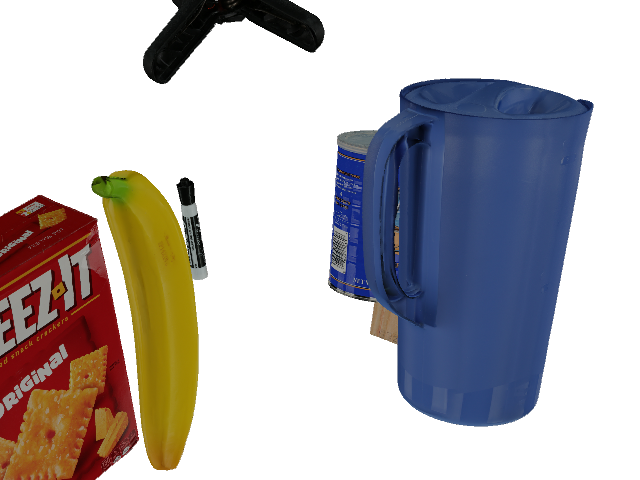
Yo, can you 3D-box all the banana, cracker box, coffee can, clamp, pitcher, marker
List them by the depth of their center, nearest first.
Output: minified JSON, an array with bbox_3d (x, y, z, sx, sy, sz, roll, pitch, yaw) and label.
[{"bbox_3d":[-0.097,0.037,0.603,0.037,0.198,0.069,6,33,22],"label":"banana"},{"bbox_3d":[-0.057,-0.171,0.750,0.120,0.171,0.039,-2,-45,2],"label":"clamp"},{"bbox_3d":[-0.217,0.101,0.756,0.072,0.214,0.163,19,39,30],"label":"cracker box"},{"bbox_3d":[0.108,0.009,0.774,0.149,0.243,0.145,5,19,8],"label":"pitcher"},{"bbox_3d":[0.062,-0.024,0.987,0.103,0.140,0.103,3,15,-1],"label":"coffee can"},{"bbox_3d":[-0.142,-0.013,1.180,0.020,0.121,0.020,-5,27,2],"label":"marker"}]

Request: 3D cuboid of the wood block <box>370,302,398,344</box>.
[{"bbox_3d":[0.127,0.014,1.203,0.090,0.206,0.090,19,26,26],"label":"wood block"}]
